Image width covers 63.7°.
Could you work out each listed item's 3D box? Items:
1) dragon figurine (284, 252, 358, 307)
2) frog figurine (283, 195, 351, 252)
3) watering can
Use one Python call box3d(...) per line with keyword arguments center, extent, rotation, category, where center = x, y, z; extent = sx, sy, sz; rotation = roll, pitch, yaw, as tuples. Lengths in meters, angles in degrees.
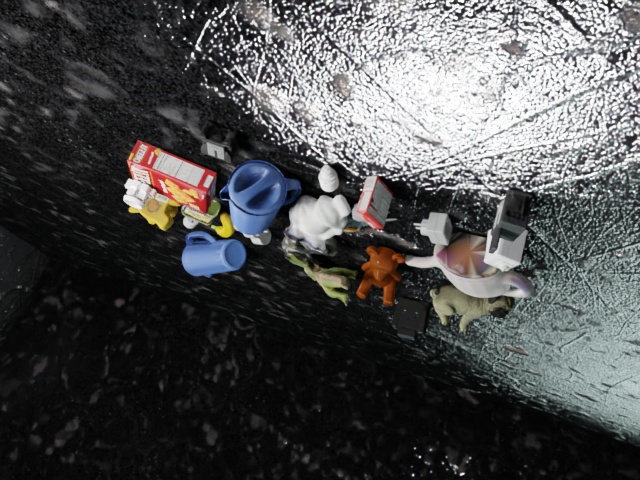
box3d(center=(-0.005, 0.101, 1.583), extent=(0.243, 0.123, 0.407), rotation=(23, -7, 8), category="dragon figurine")
box3d(center=(0.004, -0.063, 1.244), extent=(0.137, 0.157, 0.125), rotation=(37, 28, -2), category="frog figurine")
box3d(center=(0.330, 0.061, 1.236), extent=(0.349, 0.105, 0.221), rotation=(16, -18, 34), category="watering can")
